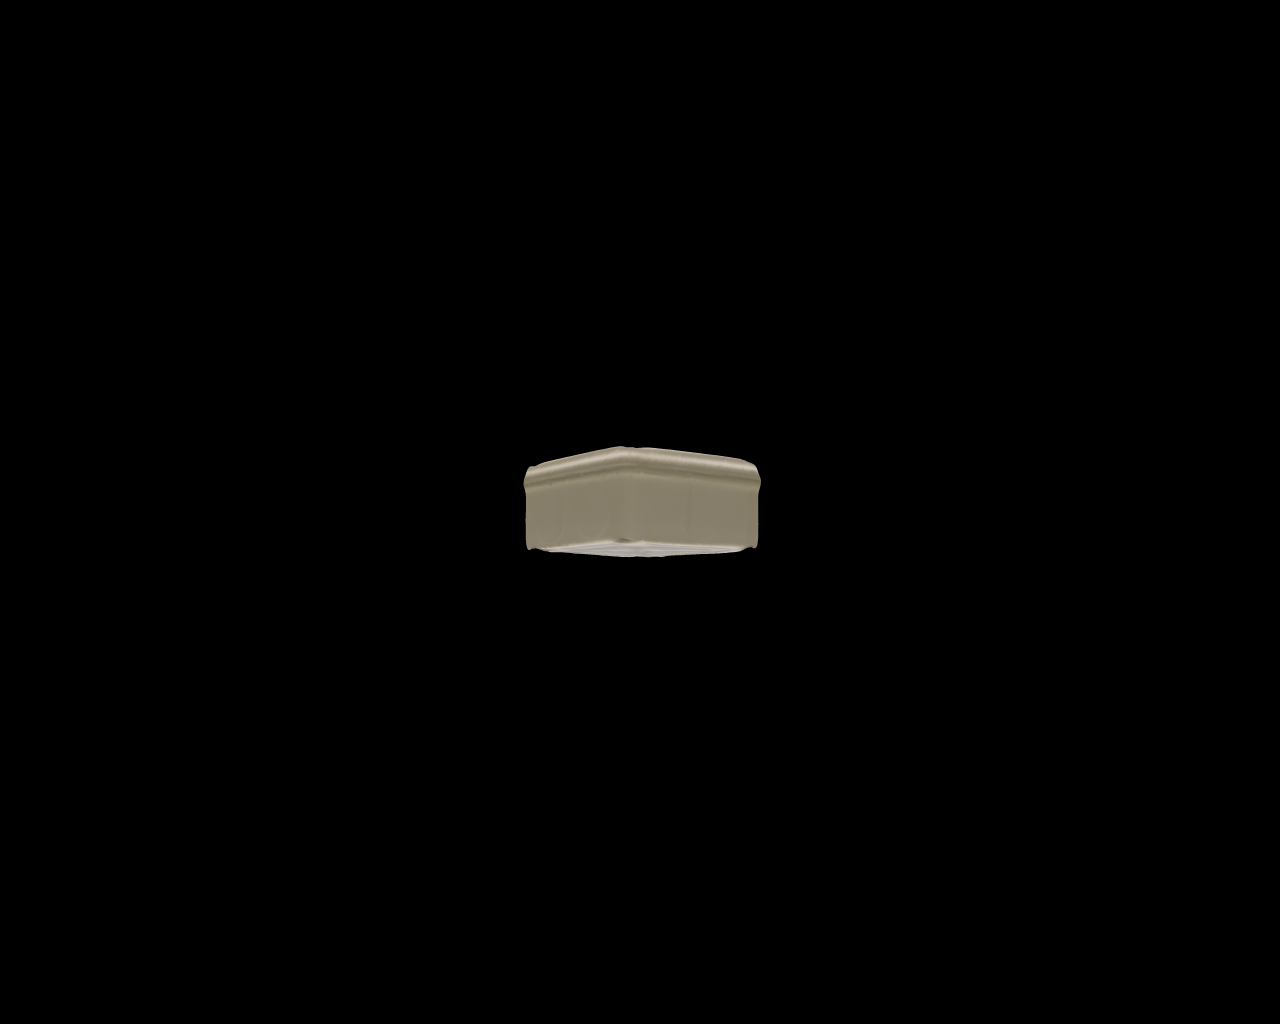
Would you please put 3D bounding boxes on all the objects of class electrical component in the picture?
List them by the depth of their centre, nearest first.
[{"bbox_3d":[0.001,-0.003,0.650,0.109,0.056,0.108,5,-8,-40],"label":"electrical component"}]
